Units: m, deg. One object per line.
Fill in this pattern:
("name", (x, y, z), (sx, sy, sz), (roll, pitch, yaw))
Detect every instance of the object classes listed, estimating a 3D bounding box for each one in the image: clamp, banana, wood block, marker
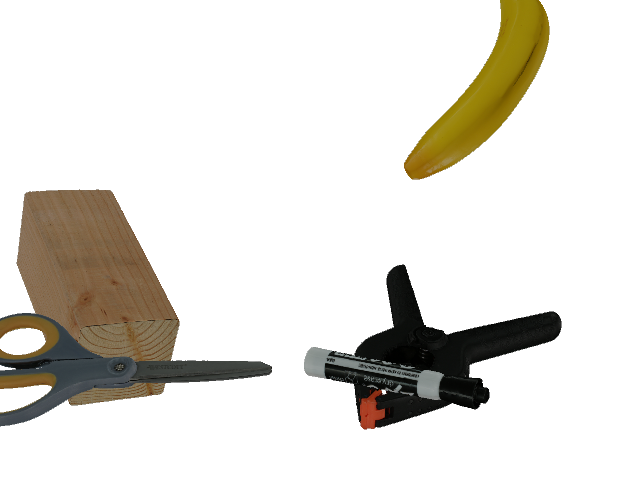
("clamp", (0.082, 0.086, 0.889), (0.165, 0.036, 0.209), (21, 35, 33))
("banana", (0.128, -0.123, 0.803), (0.070, 0.197, 0.037), (-3, -39, 46))
("wood block", (-0.213, 0.046, 0.994), (0.090, 0.091, 0.206), (-3, 37, -29))
("marker", (0.046, 0.085, 0.664), (0.121, 0.020, 0.020), (8, 3, 28))

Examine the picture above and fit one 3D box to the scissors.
("scissors", (-0.139, 0.073, 0.694), (0.201, 0.016, 0.096), (-12, 44, -7))
